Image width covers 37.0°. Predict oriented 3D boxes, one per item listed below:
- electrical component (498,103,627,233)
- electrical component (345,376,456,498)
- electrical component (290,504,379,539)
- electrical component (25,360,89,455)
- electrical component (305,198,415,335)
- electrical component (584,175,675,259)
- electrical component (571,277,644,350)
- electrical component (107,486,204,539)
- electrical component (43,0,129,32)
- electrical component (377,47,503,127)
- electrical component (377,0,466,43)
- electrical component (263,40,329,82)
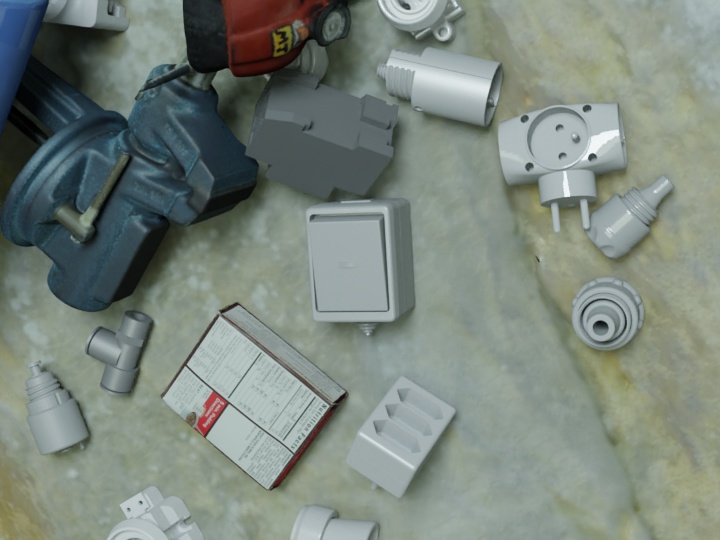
[{"bbox_3d":[0.134,-0.064,0.699,0.077,0.044,0.079,-7,81,18],"label":"electrical component"},{"bbox_3d":[0.024,0.128,0.761,0.047,0.065,0.076,32,135,11],"label":"electrical component"},{"bbox_3d":[-0.019,0.200,0.792,0.055,0.045,0.045,13,102,16],"label":"electrical component"},{"bbox_3d":[-0.245,0.110,0.851,0.040,0.040,0.078,-20,92,19],"label":"electrical component"},{"bbox_3d":[0.000,0.000,0.746,0.062,0.061,0.096,-1,98,18],"label":"electrical component"},{"bbox_3d":[0.177,-0.037,0.699,0.061,0.035,0.035,-44,84,17],"label":"electrical component"},{"bbox_3d":[0.159,0.032,0.700,0.048,0.062,0.048,3,99,17],"label":"electrical component"},{"bbox_3d":[-0.162,0.213,0.831,0.058,0.057,0.078,-32,88,19],"label":"electrical component"},{"bbox_3d":[-0.221,-0.206,0.787,0.089,0.056,0.050,11,101,16],"label":"electrical component"},{"bbox_3d":[0.051,-0.126,0.721,0.081,0.043,0.043,15,103,15],"label":"electrical component"},{"bbox_3d":[0.038,-0.181,0.710,0.048,0.055,0.066,-30,89,19],"label":"electrical component"},{"bbox_3d":[-0.049,-0.145,0.739,0.043,0.062,0.043,3,99,17],"label":"electrical component"}]
